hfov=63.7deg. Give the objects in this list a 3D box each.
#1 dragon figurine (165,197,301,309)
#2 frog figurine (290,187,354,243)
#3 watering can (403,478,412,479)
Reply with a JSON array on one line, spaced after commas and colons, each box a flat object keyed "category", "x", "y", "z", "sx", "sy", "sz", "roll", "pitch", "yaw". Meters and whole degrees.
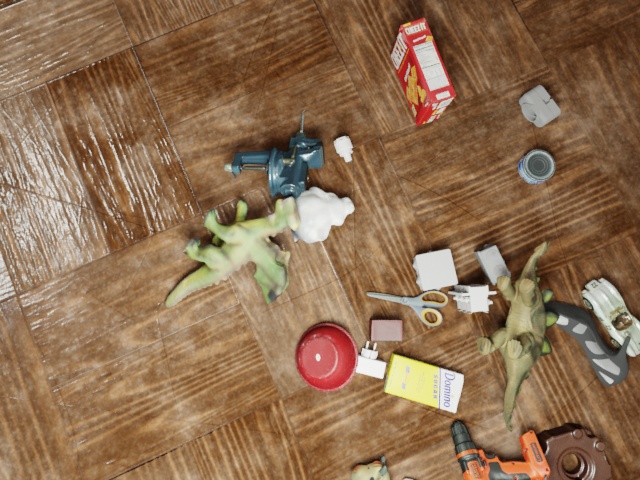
[{"category": "dragon figurine", "x": -0.186, "y": 0.057, "z": 1.226, "sx": 0.244, "sy": 0.122, "sz": 0.407, "roll": 35, "pitch": 100, "yaw": 17}, {"category": "frog figurine", "x": 0.004, "y": -0.064, "z": 1.267, "sx": 0.159, "sy": 0.120, "sz": 0.140, "roll": -8, "pitch": 63, "yaw": 10}, {"category": "watering can", "x": 0.361, "y": 0.657, "z": 1.169, "sx": 0.347, "sy": 0.103, "sz": 0.227, "roll": 1, "pitch": 78, "yaw": 10}]
